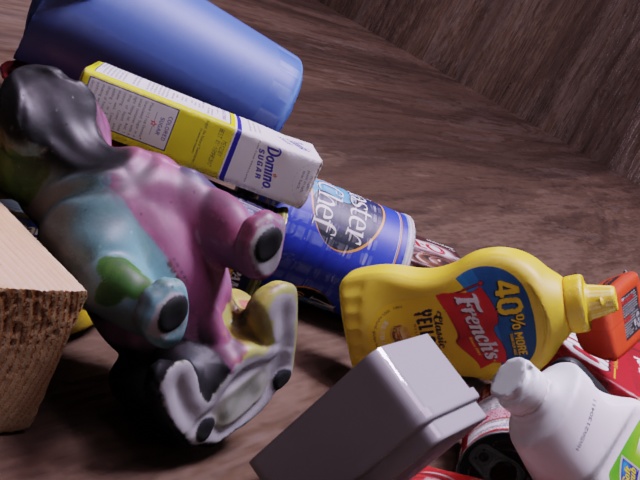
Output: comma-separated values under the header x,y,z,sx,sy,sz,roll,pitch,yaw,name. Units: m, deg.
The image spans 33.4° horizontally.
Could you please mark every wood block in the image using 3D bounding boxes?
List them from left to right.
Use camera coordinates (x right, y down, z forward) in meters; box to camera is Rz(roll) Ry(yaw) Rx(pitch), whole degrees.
x,y,z,sx,sy,sz,roll,pitch,yaw,name
-0.227,0.007,0.567,0.206,0.090,0.090,38,20,34,wood block

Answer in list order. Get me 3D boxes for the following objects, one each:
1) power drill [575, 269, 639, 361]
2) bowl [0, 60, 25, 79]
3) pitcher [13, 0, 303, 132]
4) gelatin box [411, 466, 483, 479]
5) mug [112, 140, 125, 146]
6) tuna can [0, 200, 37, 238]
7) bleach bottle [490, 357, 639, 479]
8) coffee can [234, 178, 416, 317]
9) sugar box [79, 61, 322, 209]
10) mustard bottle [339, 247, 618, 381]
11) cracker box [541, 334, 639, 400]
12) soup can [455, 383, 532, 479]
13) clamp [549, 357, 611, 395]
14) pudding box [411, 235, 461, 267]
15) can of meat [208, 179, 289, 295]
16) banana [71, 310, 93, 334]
x,y,z,sx,sy,sz,roll,pitch,yaw,name
0.156,0.068,0.868,0.188,0.057,0.184,-4,10,33,power drill
-0.216,-0.101,0.954,0.162,0.055,0.162,24,17,-8,bowl
-0.146,-0.171,0.977,0.242,0.145,0.149,26,31,-18,pitcher
0.086,0.165,0.615,0.089,0.030,0.073,10,18,20,gelatin box
-0.178,-0.053,0.839,0.117,0.093,0.081,-3,21,8,mug
-0.195,-0.019,0.701,0.086,0.034,0.086,13,21,-5,tuna can
0.205,0.147,0.679,0.250,0.068,0.102,39,56,-22,bleach bottle
-0.006,0.001,0.889,0.140,0.103,0.103,22,18,-15,coffee can
-0.089,-0.076,0.775,0.176,0.048,0.093,23,10,-9,sugar box
0.115,0.055,0.766,0.192,0.096,0.058,-10,8,18,mustard bottle
0.293,0.148,0.956,0.214,0.072,0.164,29,17,9,cracker box
0.131,0.144,0.735,0.068,0.068,0.102,28,17,4,soup can
0.251,0.175,0.801,0.209,0.036,0.164,18,48,-39,clamp
0.095,0.023,1.081,0.113,0.039,0.090,21,18,-19,pudding box
-0.081,0.009,0.761,0.084,0.102,0.057,22,19,-8,can of meat
-0.162,0.022,0.721,0.069,0.037,0.198,-1,21,-10,banana
